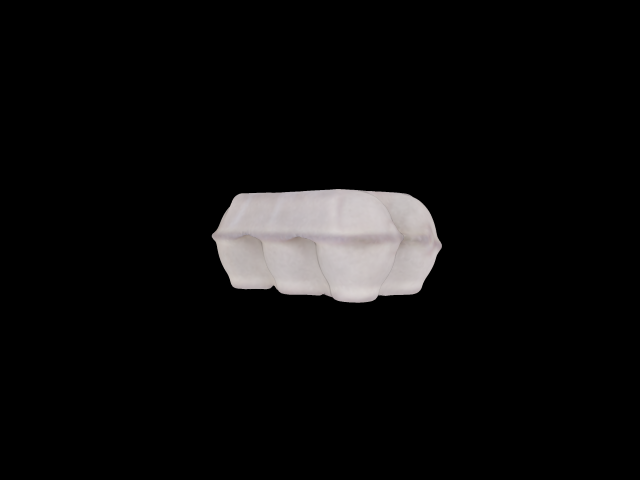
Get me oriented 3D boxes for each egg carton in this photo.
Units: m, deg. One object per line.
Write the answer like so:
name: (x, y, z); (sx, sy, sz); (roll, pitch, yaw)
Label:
egg carton: (0.004, 0.001, 0.400); (0.149, 0.069, 0.108); (2, 3, 41)
